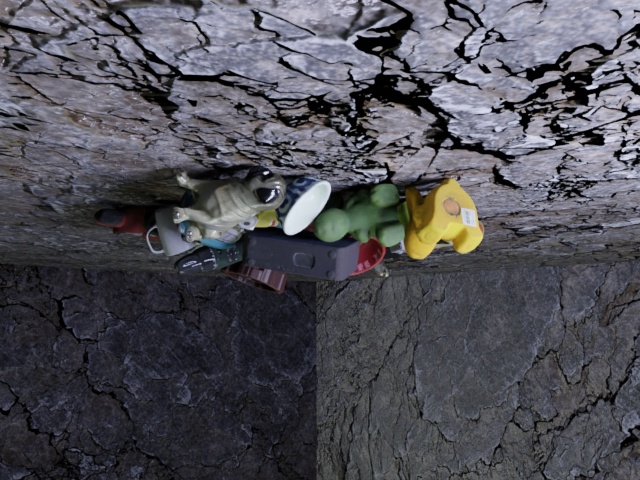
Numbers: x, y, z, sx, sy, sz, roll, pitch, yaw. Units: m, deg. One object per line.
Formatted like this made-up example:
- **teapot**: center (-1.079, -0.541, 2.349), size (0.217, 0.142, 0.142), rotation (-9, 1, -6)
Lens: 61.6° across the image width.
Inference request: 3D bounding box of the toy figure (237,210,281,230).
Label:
- **toy figure**: center (-0.098, -0.065, 1.077), size (0.180, 0.089, 0.082), rotation (-7, 140, -24)

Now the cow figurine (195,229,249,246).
- **cow figurine**: center (-0.220, -0.034, 1.234), size (0.068, 0.098, 0.167), rotation (-13, 172, 42)

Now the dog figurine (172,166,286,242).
- **dog figurine**: center (-0.147, -0.059, 0.963), size (0.191, 0.121, 0.172), rotation (-2, 170, 5)

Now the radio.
- **radio**: center (-0.041, 0.025, 1.120), size (0.230, 0.073, 0.131), rotation (7, -168, 14)

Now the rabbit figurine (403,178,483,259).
- **rabbit figurine**: center (0.209, -0.033, 1.036), size (0.122, 0.162, 0.173), rotation (1, 150, -19)

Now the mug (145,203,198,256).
- **mug**: center (-0.342, -0.023, 1.216), size (0.109, 0.107, 0.081), rotation (-21, -168, -13)

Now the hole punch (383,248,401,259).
- **hole punch**: center (0.171, -0.016, 1.474), size (0.142, 0.092, 0.115), rotation (3, 142, 0)

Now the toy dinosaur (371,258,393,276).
- **toy dinosaur**: center (0.048, 0.041, 1.741), size (0.405, 0.131, 0.192), rotation (1, 174, 40)

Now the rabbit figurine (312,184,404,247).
- **rabbit figurine**: center (0.060, -0.050, 1.075), size (0.170, 0.121, 0.159), rotation (-13, -163, -16)

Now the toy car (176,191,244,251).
- **toy car**: center (-0.210, -0.035, 1.112), size (0.103, 0.109, 0.161), rotation (-3, 157, 36)

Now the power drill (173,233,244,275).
- **power drill**: center (-0.276, 0.017, 1.322), size (0.232, 0.085, 0.207), rotation (-16, -165, -29)

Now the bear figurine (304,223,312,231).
- **bear figurine**: center (-0.001, -0.008, 1.344), size (0.120, 0.132, 0.195), rotation (25, -175, 41)

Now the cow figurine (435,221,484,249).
- **cow figurine**: center (0.339, -0.021, 1.403), size (0.127, 0.085, 0.195), rotation (-2, 176, -40)

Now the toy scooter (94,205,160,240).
- **toy scooter**: center (-0.442, -0.039, 1.279), size (0.184, 0.075, 0.135), rotation (8, 169, -27)

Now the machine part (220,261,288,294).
- **machine part**: center (-0.174, 0.088, 1.426), size (0.179, 0.056, 0.179), rotation (18, 165, 5)
